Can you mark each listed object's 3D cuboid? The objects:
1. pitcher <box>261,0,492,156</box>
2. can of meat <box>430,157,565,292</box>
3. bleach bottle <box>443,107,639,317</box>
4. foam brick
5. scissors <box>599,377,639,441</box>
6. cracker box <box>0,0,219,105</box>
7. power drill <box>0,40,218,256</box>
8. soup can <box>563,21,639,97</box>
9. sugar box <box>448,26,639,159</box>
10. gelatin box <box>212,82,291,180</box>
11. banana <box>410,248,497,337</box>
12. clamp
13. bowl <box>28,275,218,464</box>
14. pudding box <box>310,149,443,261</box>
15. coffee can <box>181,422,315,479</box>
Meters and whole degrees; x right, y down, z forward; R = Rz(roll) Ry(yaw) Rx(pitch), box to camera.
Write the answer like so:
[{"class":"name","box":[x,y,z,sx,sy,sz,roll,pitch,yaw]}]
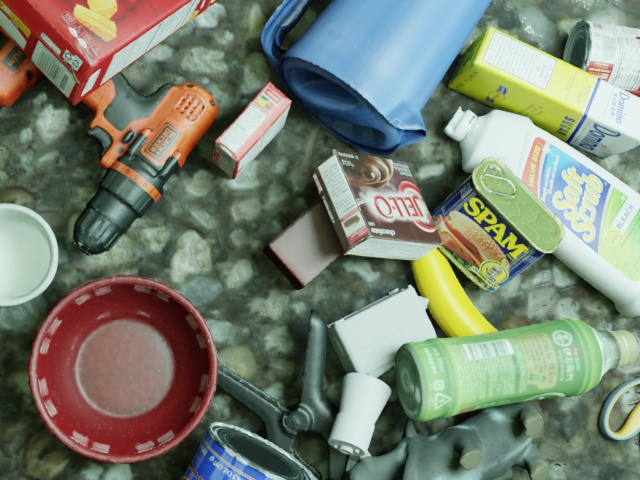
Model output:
[{"class":"pitcher","box":[0.070,-0.213,0.984,0.149,0.145,0.242,42,75,-22]},{"class":"can of meat","box":[0.158,-0.011,0.983,0.102,0.084,0.057,45,44,1]},{"class":"bleach bottle","box":[0.223,-0.038,1.016,0.251,0.068,0.102,35,78,-1]},{"class":"foam brick","box":[-0.006,0.001,0.980,0.078,0.053,0.051,-42,91,-10]},{"class":"scissors","box":[0.358,0.136,1.040,0.201,0.016,0.096,-39,92,-11]},{"class":"cracker box","box":[-0.190,-0.243,0.931,0.164,0.072,0.213,46,55,-2]},{"class":"power drill","box":[-0.212,-0.104,0.959,0.187,0.057,0.184,38,76,-6]},{"class":"soup can","box":[0.295,-0.173,1.037,0.102,0.068,0.068,7,83,-7]},{"class":"sugar box","box":[0.217,-0.135,1.008,0.176,0.093,0.048,26,81,-5]},{"class":"gelatin box","box":[-0.063,-0.097,0.963,0.030,0.089,0.073,41,80,0]},{"class":"banana","box":[0.146,0.073,1.007,0.198,0.037,0.069,42,57,-5]},{"class":"clamp","box":[-0.014,0.151,0.963,0.120,0.039,0.171,-33,93,13]},{"class":"bowl","box":[-0.172,0.113,0.941,0.162,0.055,0.162,1,84,-8]},{"class":"pudding box","box":[0.052,-0.029,0.957,0.113,0.039,0.090,3,56,-48]},{"class":"coffee can","box":[-0.081,0.241,0.905,0.103,0.103,0.140,29,92,-5]}]
